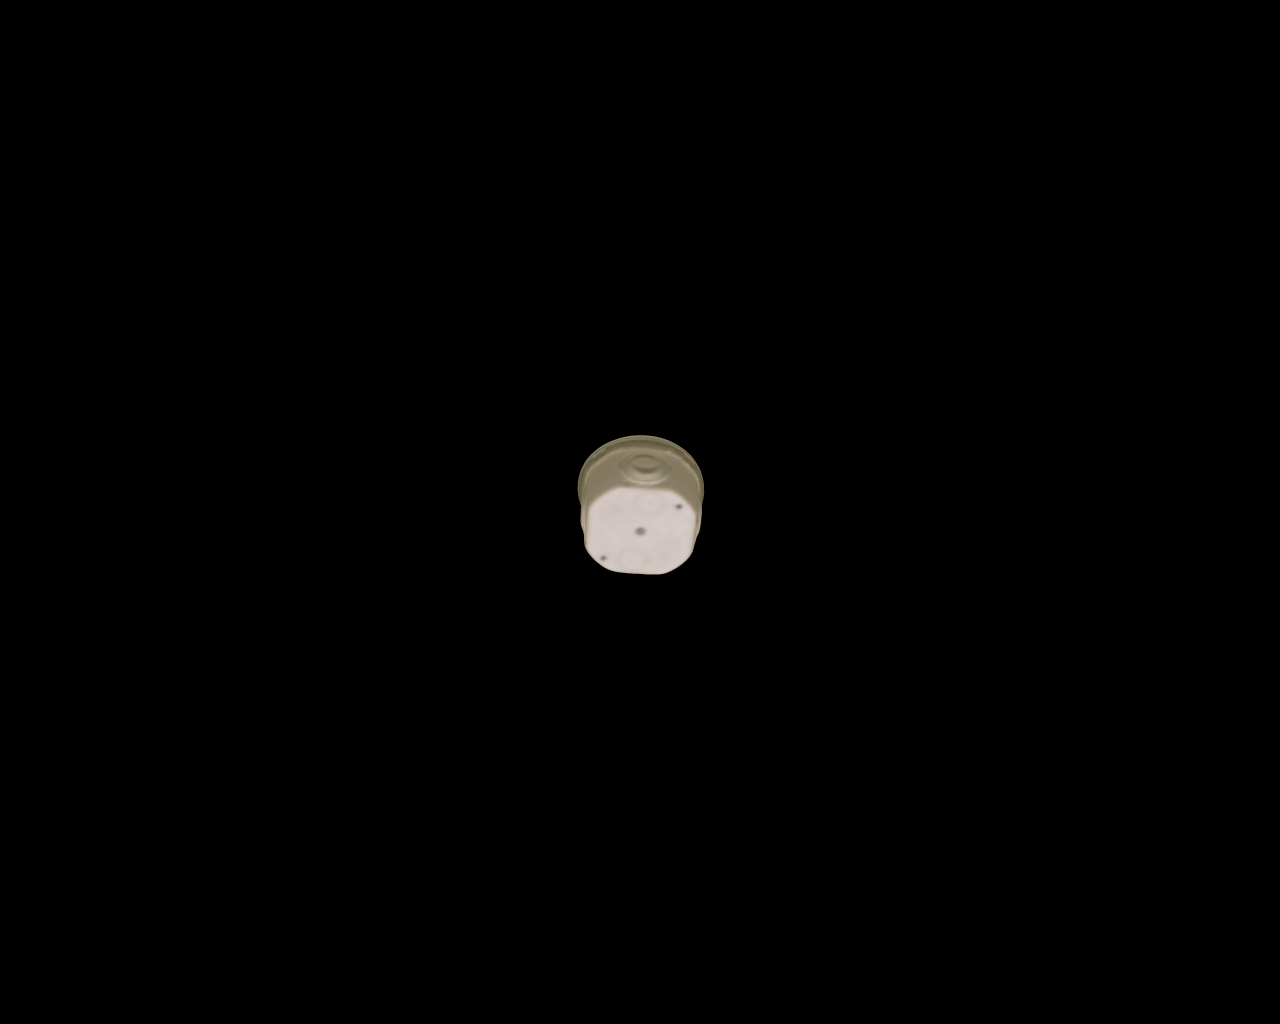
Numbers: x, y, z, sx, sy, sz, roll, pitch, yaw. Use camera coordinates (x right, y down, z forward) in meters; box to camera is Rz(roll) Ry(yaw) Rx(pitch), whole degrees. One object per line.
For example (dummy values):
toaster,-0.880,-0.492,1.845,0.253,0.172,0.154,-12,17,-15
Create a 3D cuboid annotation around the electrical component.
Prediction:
electrical component,0.001,-0.003,0.650,0.080,0.080,0.051,0,36,0
